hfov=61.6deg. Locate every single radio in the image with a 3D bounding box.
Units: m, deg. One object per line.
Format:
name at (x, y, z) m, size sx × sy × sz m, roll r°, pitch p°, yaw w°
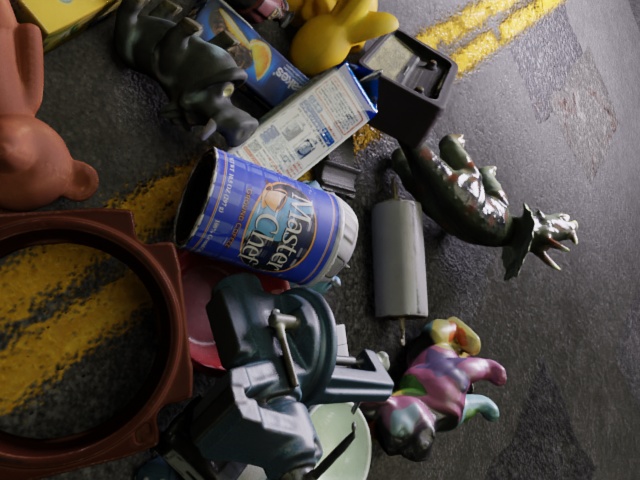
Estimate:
radio at (0.123, -0.229, 0.786) m, size 0.131 × 0.073 × 0.230 m, roll 29°, pitch 39°, yaw 1°

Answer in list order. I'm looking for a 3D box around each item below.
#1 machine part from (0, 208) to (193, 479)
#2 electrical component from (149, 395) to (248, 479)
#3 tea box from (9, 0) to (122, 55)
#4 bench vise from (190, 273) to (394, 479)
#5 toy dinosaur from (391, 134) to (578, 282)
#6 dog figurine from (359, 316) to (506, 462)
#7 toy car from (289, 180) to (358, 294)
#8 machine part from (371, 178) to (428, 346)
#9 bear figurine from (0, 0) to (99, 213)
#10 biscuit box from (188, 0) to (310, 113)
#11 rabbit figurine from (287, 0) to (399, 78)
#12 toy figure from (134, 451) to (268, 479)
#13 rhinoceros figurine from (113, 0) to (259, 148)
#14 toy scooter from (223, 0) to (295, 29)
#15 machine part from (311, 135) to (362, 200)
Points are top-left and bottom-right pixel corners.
machine part at (-0.212, 0.079, 0.435) m, size 0.201 × 0.087 × 0.201 m, roll -5°, pitch 83°, yaw -26°
electrical component at (-0.092, 0.205, 0.486) m, size 0.119 × 0.075 × 0.048 m, roll 40°, pitch 48°, yaw 2°
tea box at (-0.249, -0.265, 0.533) m, size 0.098 × 0.068 × 0.169 m, roll 51°, pitch 51°, yaw -20°
bench vise at (-0.006, 0.131, 0.510) m, size 0.240 × 0.128 × 0.224 m, roll 16°, pitch 25°, yaw -41°
toy dinosaur at (0.227, -0.057, 0.835) m, size 0.404 × 0.131 × 0.192 m, roll 23°, pitch 32°, yaw -28°
dog figurine at (0.132, 0.204, 0.738) m, size 0.219 × 0.192 × 0.108 m, roll -10°, pitch 126°, yaw -20°
toy car at (-0.001, -0.002, 0.669) m, size 0.109 × 0.103 × 0.161 m, roll 40°, pitch 58°, yaw -29°
machine part at (0.115, 0.030, 0.782) m, size 0.079 × 0.079 × 0.243 m, roll 8°, pitch 74°, yaw -40°
bear figurine at (-0.275, -0.111, 0.439) m, size 0.120 × 0.132 × 0.195 m, roll -22°, pitch 91°, yaw -13°
biscuit box at (-0.077, -0.208, 0.666) m, size 0.202 × 0.063 × 0.059 m, roll 34°, pitch 87°, yaw -31°
rabbit figurine at (0.022, -0.279, 0.716) m, size 0.121 × 0.162 × 0.173 m, roll 54°, pitch 44°, yaw -32°
toy figure at (-0.107, 0.232, 0.548) m, size 0.154 × 0.058 × 0.064 m, roll 7°, pitch 53°, yaw -39°
rhinoceros figurine at (-0.140, -0.172, 0.553) m, size 0.190 × 0.112 × 0.073 m, roll 40°, pitch 21°, yaw 12°
toy scooter at (-0.080, -0.322, 0.676) m, size 0.135 × 0.075 × 0.184 m, roll 24°, pitch 32°, yaw -51°
machine part at (0.022, -0.130, 0.764) m, size 0.084 × 0.039 × 0.139 m, roll 10°, pitch 74°, yaw -34°
